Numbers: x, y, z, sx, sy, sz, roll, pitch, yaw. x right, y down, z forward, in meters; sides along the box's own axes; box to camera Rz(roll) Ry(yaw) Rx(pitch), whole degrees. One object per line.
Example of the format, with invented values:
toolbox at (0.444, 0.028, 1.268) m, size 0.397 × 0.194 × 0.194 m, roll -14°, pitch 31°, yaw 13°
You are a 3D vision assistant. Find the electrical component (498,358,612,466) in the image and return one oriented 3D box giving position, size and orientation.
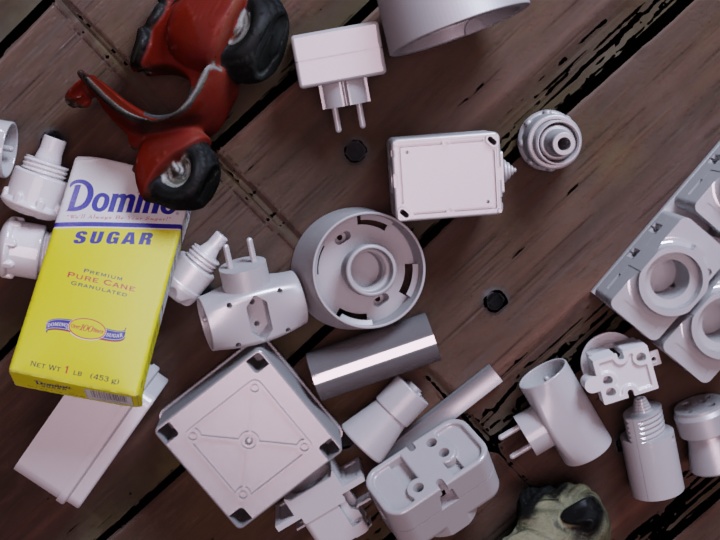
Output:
electrical component at (0.151, 0.124, 0.871) m, size 0.079 × 0.043 × 0.077 m, roll -31°, pitch 100°, yaw 2°

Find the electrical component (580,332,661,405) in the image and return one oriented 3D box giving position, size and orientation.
electrical component at (0.205, 0.076, 0.859) m, size 0.066 × 0.055 × 0.048 m, roll -18°, pitch 100°, yaw 0°

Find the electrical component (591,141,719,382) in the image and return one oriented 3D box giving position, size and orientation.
electrical component at (0.289, -0.016, 0.846) m, size 0.105 × 0.060 × 0.186 m, roll 39°, pitch 96°, yaw -8°

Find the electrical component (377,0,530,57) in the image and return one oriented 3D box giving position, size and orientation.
electrical component at (0.063, -0.203, 0.782) m, size 0.108 × 0.108 × 0.060 m, roll -19°, pitch 94°, yaw 0°

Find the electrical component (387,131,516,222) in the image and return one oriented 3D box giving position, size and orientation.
electrical component at (0.070, -0.074, 0.824) m, size 0.096 × 0.061 × 0.061 m, roll -4°, pitch 99°, yaw -2°

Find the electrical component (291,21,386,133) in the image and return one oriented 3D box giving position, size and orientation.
electrical component at (-0.013, -0.143, 0.815) m, size 0.066 × 0.047 × 0.076 m, roll -10°, pitch 100°, yaw -1°

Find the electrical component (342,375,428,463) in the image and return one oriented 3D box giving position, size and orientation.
electrical component at (0.023, 0.117, 0.865) m, size 0.044 × 0.044 × 0.065 m, roll 43°, pitch 90°, yaw -9°

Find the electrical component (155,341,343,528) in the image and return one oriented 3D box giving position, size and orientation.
electrical component at (-0.087, 0.127, 0.853) m, size 0.109 × 0.056 × 0.108 m, roll -38°, pitch 99°, yaw 4°

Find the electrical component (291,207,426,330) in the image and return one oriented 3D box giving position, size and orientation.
electrical component at (0.000, 0.000, 0.844) m, size 0.099 × 0.064 × 0.099 m, roll -1°, pitch 92°, yaw -15°

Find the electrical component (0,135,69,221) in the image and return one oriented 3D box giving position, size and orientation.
electrical component at (-0.242, -0.071, 0.818) m, size 0.048 × 0.048 × 0.062 m, roll 20°, pitch 92°, yaw -6°

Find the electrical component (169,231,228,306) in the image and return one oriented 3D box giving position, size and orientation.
electrical component at (-0.127, -0.004, 0.840) m, size 0.035 × 0.035 × 0.061 m, roll 40°, pitch 93°, yaw -8°

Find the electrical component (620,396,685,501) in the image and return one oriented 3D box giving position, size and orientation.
electrical component at (0.236, 0.142, 0.879) m, size 0.043 × 0.043 × 0.081 m, roll -13°, pitch 100°, yaw -1°

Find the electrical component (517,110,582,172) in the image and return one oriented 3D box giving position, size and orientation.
electrical component at (0.149, -0.098, 0.824) m, size 0.048 × 0.062 × 0.048 m, roll 0°, pitch 100°, yaw -3°

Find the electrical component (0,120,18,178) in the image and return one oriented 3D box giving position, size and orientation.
electrical component at (-0.305, -0.079, 0.812) m, size 0.077 × 0.044 × 0.079 m, roll 9°, pitch 99°, yaw -4°

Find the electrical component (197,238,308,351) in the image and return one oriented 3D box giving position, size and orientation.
electrical component at (-0.086, 0.015, 0.828) m, size 0.077 × 0.043 × 0.079 m, roll -16°, pitch 110°, yaw -16°

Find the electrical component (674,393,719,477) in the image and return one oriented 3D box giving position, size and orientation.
electrical component at (0.285, 0.135, 0.879) m, size 0.045 × 0.045 × 0.055 m, roll -20°, pitch 100°, yaw 1°

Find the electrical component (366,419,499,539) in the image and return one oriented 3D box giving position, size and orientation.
electrical component at (0.060, 0.172, 0.857) m, size 0.095 × 0.053 × 0.059 m, roll -32°, pitch 131°, yaw -11°

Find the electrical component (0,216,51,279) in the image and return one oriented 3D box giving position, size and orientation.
electrical component at (-0.246, -0.014, 0.828) m, size 0.062 × 0.048 × 0.048 m, roll 10°, pitch 99°, yaw -11°

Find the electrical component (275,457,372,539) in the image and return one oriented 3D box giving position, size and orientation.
electrical component at (-0.027, 0.192, 0.874) m, size 0.081 × 0.042 × 0.063 m, roll -31°, pitch 101°, yaw 3°

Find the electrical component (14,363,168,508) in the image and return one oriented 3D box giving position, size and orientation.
electrical component at (-0.206, 0.118, 0.834) m, size 0.057 × 0.078 × 0.113 m, roll 35°, pitch 96°, yaw -5°
